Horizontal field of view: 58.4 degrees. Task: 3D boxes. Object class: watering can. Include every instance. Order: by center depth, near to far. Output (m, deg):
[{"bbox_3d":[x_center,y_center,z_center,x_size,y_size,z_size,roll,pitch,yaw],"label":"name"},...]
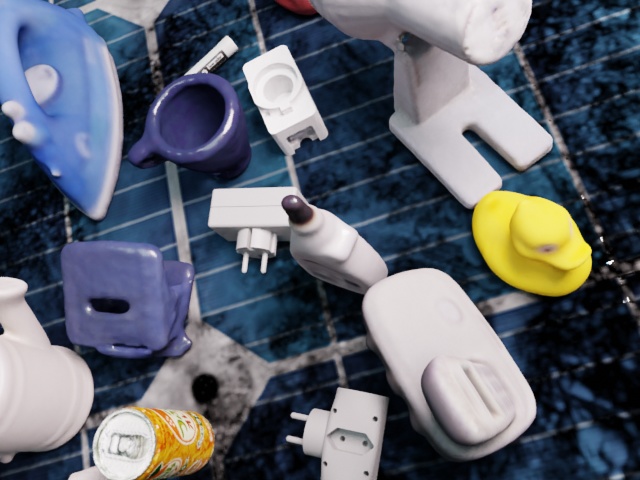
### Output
[{"bbox_3d":[-0.290,0.119,0.478,0.100,0.194,0.173,-9,70,13],"label":"watering can"}]

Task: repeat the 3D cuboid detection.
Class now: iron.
[{"bbox_3d":[-0.291,-0.154,0.596,0.118,0.142,0.258,-24,68,7],"label":"iron"}]

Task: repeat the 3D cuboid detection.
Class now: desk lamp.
[{"bbox_3d":[0.092,-0.159,0.454,0.118,0.214,0.203,-39,67,1],"label":"desk lamp"}]

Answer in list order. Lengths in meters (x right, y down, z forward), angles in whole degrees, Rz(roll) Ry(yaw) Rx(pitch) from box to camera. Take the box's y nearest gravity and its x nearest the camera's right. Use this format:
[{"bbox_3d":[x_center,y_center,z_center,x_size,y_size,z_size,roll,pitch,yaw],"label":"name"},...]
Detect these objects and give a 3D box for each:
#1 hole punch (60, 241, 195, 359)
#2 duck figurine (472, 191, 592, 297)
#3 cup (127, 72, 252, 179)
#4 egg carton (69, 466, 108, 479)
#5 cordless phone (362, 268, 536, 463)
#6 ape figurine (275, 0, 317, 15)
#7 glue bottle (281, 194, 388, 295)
[{"bbox_3d":[-0.178,0.056,0.524,0.108,0.091,0.101,0,72,16],"label":"hole punch"},{"bbox_3d":[0.168,-0.007,0.453,0.077,0.086,0.104,-46,67,-2],"label":"duck figurine"},{"bbox_3d":[-0.116,-0.091,0.553,0.117,0.095,0.091,-32,67,4],"label":"cup"},{"bbox_3d":[-0.195,0.273,0.469,0.107,0.069,0.150,-30,67,4],"label":"egg carton"},{"bbox_3d":[0.082,0.077,0.394,0.094,0.185,0.147,-35,67,2],"label":"cordless phone"},{"bbox_3d":[-0.026,-0.286,0.594,0.077,0.092,0.076,-20,68,8],"label":"ape figurine"},{"bbox_3d":[0.004,0.002,0.447,0.078,0.173,0.037,20,79,21],"label":"glue bottle"}]
